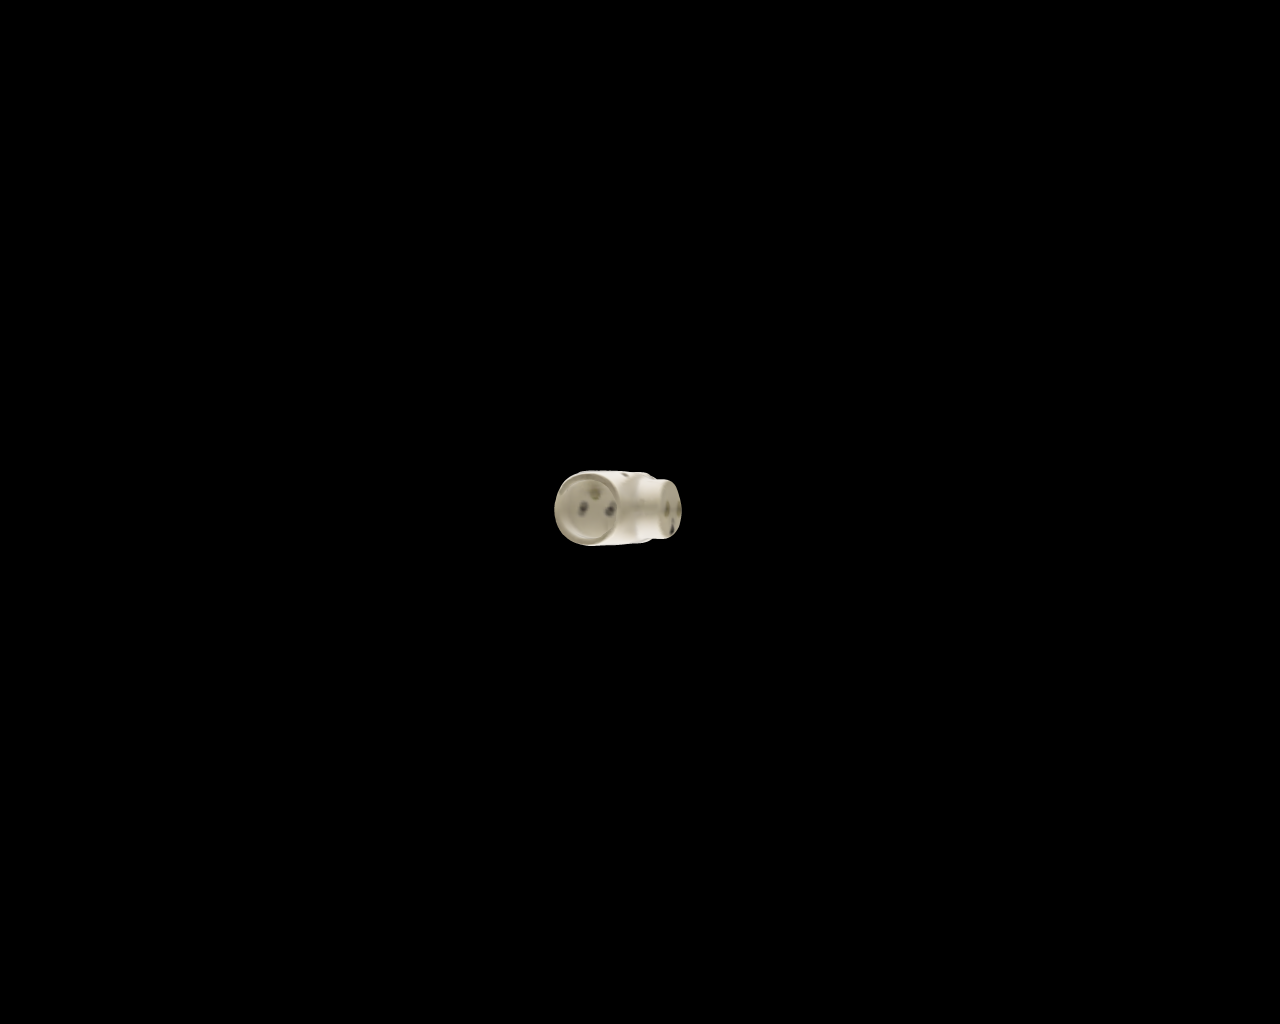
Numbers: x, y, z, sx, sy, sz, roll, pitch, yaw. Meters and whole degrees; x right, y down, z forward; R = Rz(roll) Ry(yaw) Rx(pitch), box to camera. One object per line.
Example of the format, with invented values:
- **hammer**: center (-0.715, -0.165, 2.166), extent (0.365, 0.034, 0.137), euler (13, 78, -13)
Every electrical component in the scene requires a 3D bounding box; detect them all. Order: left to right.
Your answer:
- **electrical component**: center (0.001, -0.003, 0.650), extent (0.079, 0.043, 0.077), euler (0, 0, 24)
